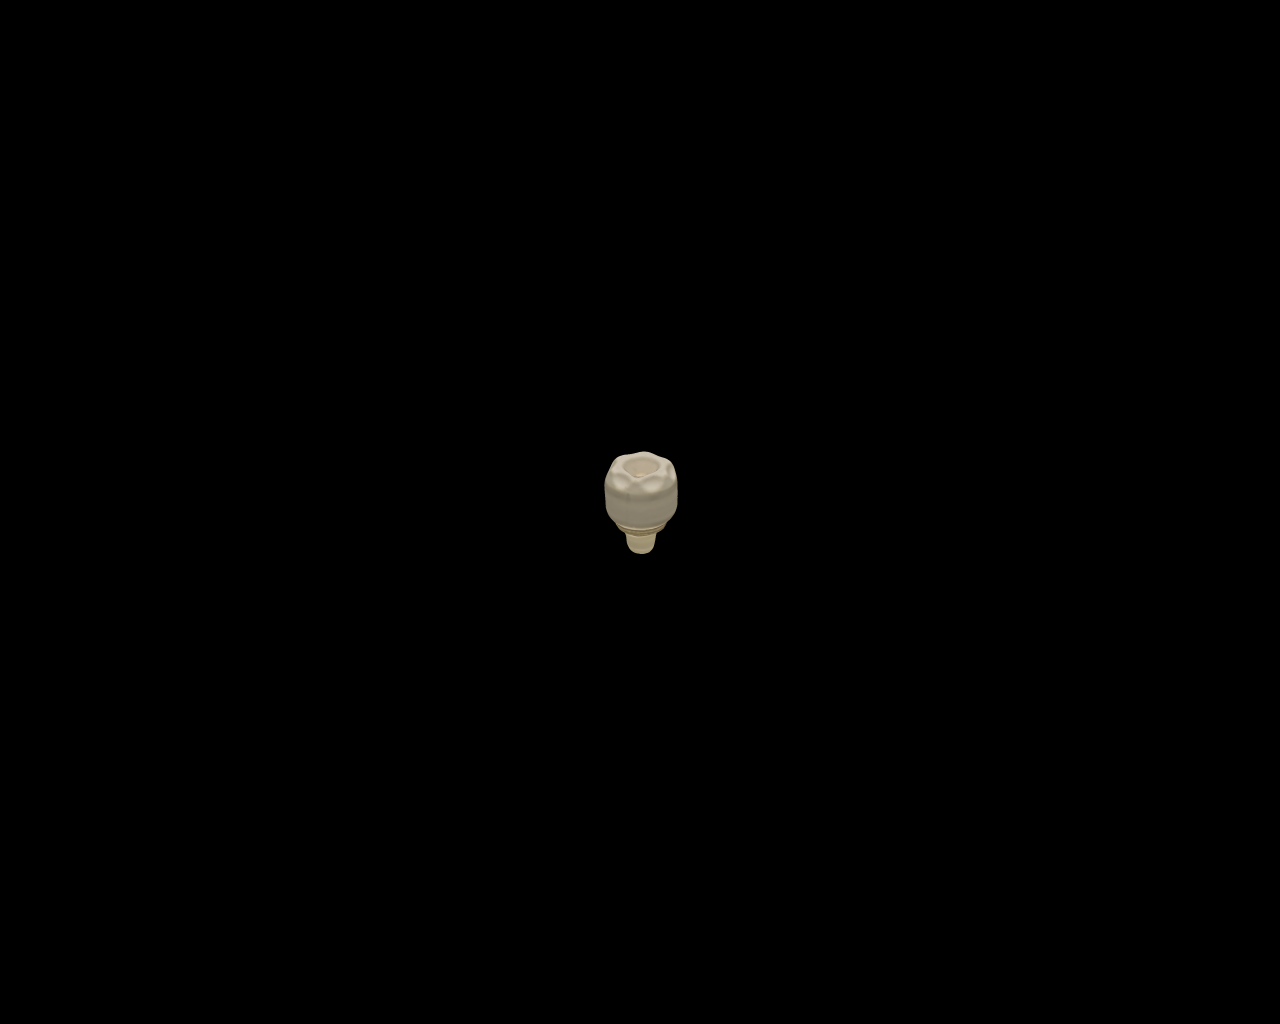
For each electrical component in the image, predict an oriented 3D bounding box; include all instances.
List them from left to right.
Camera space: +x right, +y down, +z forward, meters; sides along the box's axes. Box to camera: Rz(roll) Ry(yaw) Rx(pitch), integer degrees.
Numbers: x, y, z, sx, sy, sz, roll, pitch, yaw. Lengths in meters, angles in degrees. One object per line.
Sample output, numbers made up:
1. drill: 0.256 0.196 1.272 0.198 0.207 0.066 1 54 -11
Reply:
1. electrical component: 0.001 -0.003 0.650 0.043 0.062 0.043 0 31 0
